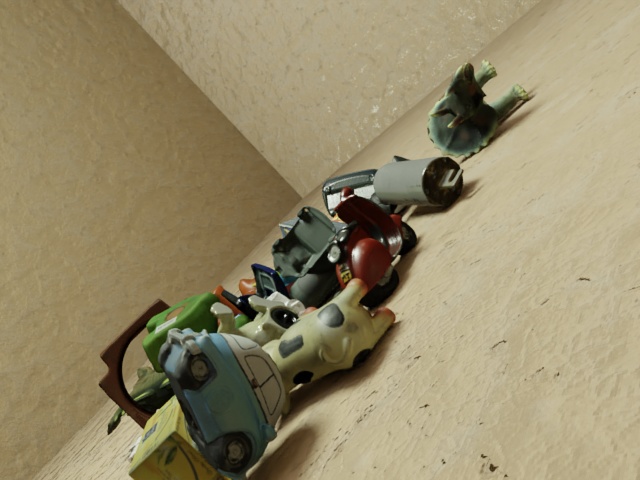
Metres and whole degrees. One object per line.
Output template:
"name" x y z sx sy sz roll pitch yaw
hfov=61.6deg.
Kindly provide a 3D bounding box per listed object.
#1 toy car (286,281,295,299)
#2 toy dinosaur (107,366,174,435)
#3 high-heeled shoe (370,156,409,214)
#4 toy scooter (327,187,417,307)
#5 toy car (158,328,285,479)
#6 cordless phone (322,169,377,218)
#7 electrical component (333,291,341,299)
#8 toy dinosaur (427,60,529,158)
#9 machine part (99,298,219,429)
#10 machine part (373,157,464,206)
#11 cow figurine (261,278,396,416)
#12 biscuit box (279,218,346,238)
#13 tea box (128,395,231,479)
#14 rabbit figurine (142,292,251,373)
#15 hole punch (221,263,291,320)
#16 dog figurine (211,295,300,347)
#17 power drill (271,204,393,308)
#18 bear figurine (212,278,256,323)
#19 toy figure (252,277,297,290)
"toy car" -0.082 0.127 1.090 0.202 0.053 0.089 -31 23 41
"toy dinosaur" -0.261 0.268 1.094 0.471 0.105 0.199 -37 16 6
"high-heeled shoe" 0.161 -0.095 1.107 0.248 0.086 0.145 -17 -52 -68
"toy scooter" 0.061 -0.001 0.749 0.075 0.135 0.184 -35 13 42
"toy car" -0.092 0.154 0.552 0.103 0.161 0.109 -24 9 -29
"cordless phone" 0.097 -0.081 1.206 0.147 0.088 0.184 -12 -18 19
"electrical component" 0.010 0.112 0.729 0.102 0.045 0.078 -42 9 7
"toy dinosaur" 0.276 -0.244 1.082 0.192 0.131 0.405 -43 1 0
"machine part" -0.256 0.218 0.929 0.201 0.201 0.087 -47 4 -20
"machine part" 0.157 -0.094 0.888 0.079 0.079 0.243 -45 18 -11
"cow figurine" -0.016 0.133 0.626 0.195 0.085 0.127 -35 6 43
"biscuit box" -0.002 -0.003 1.065 0.063 0.059 0.203 -22 19 -29
"tea box" -0.161 0.253 0.644 0.068 0.098 0.169 -44 6 -9
"rabbit figurine" -0.176 0.174 0.862 0.159 0.170 0.121 -34 18 -11
"hole punch" -0.098 0.108 0.960 0.092 0.115 0.142 -50 26 -17
"dog figurine" -0.108 0.191 0.796 0.121 0.172 0.190 56 132 47
"power drill" 0.018 0.009 0.878 0.232 0.086 0.207 -50 -18 5
"bear figurine" -0.185 0.137 1.298 0.120 0.132 0.196 -58 4 36
"toy figure" -0.070 0.084 1.175 0.180 0.082 0.089 -43 -5 39
